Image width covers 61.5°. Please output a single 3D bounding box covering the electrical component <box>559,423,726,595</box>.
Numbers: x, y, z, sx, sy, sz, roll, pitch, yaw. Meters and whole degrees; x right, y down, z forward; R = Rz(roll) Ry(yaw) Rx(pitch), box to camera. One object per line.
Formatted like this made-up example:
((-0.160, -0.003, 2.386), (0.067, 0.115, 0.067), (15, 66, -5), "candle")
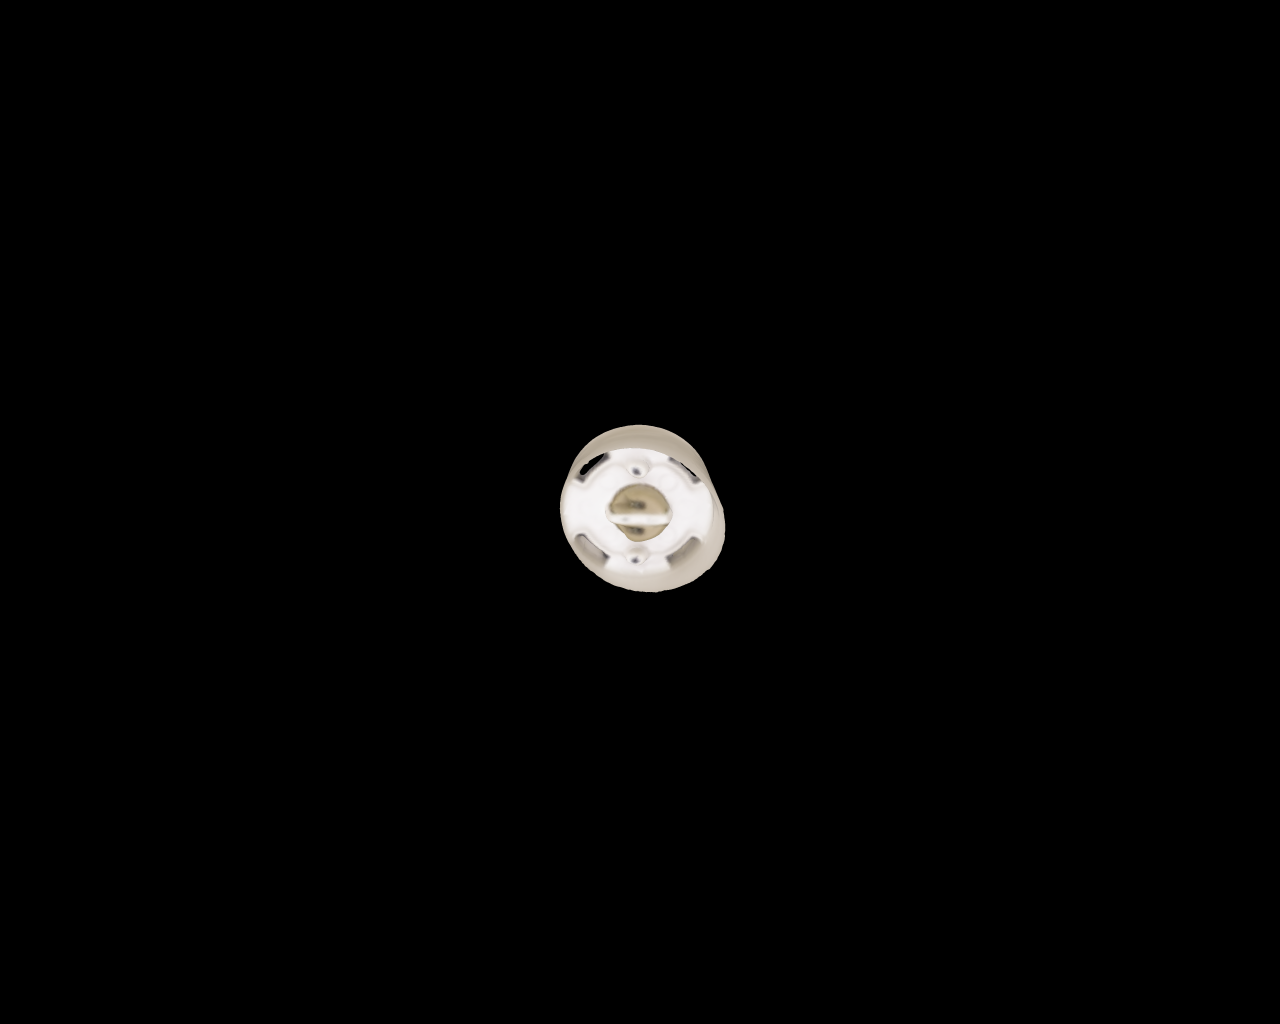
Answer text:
((0.001, -0.003, 0.650), (0.099, 0.099, 0.064), (0, 27, 0), "electrical component")
